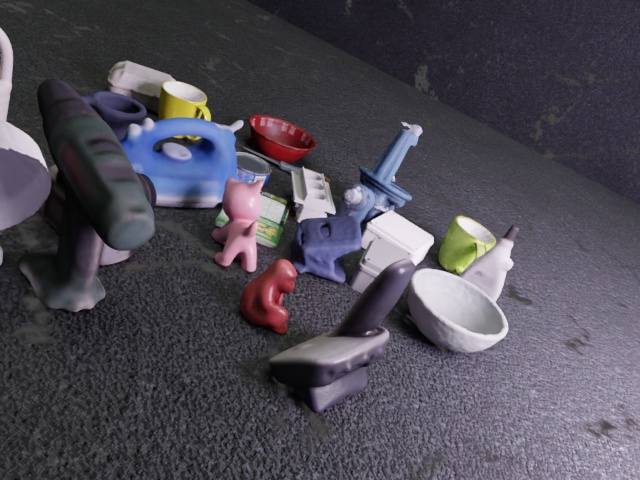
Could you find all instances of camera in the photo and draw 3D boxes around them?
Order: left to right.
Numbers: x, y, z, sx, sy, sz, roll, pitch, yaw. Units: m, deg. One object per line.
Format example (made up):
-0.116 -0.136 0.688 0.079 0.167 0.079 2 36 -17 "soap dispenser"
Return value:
-0.279 -0.054 0.775 0.143 0.101 0.137 37 29 22 "camera"

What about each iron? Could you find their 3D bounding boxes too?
-0.237 -0.139 0.917 0.259 0.141 0.118 -5 39 -45 "iron"

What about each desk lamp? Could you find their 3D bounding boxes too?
-0.372 -0.061 0.582 0.118 0.213 0.202 -7 41 -47 "desk lamp"

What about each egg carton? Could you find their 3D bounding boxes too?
-0.371 -0.322 1.212 0.151 0.069 0.107 13 29 -23 "egg carton"

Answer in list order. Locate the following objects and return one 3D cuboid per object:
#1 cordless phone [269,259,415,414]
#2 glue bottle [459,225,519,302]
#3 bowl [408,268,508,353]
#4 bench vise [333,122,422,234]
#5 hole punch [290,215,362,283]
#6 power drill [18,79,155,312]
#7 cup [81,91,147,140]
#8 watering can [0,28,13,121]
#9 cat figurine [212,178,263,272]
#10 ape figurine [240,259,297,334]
0.033 0.098 0.674 0.094 0.185 0.148 38 29 24 "cordless phone"
0.302 0.047 1.010 0.078 0.173 0.037 33 28 15 "glue bottle"
0.204 0.122 0.900 0.168 0.074 0.167 20 27 -10 "bowl"
0.126 -0.113 1.096 0.121 0.219 0.208 27 27 4 "bench vise"
0.009 0.003 0.929 0.101 0.091 0.108 18 27 -14 "hole punch"
-0.270 -0.038 0.633 0.229 0.208 0.076 41 31 29 "power drill"
-0.359 -0.190 0.958 0.118 0.095 0.091 3 34 -38 "cup"
-0.473 -0.206 0.777 0.101 0.194 0.172 -5 39 -45 "watering can"
-0.116 -0.035 0.861 0.067 0.117 0.127 11 30 -25 "cat figurine"
-0.060 0.067 0.754 0.076 0.092 0.078 25 27 0 "ape figurine"
